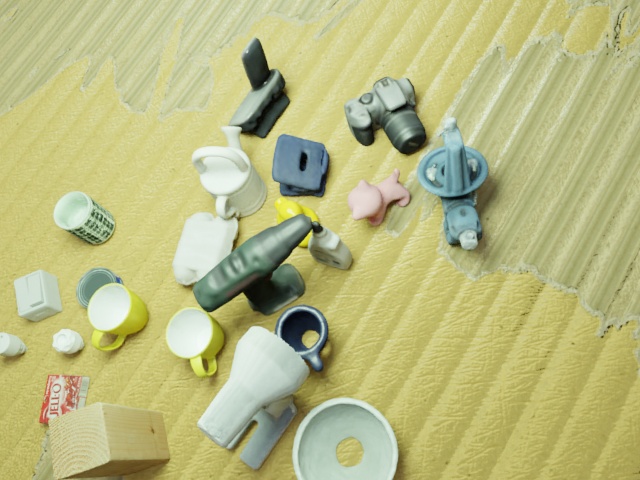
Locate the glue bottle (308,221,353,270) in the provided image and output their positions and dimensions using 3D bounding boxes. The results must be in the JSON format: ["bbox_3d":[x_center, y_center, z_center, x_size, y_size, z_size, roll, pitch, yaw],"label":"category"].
[{"bbox_3d":[0.009,0.004,1.003,0.078,0.173,0.037,19,75,18],"label":"glue bottle"}]

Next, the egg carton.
[{"bbox_3d":[-0.218,0.019,1.098,0.107,0.069,0.150,7,71,14],"label":"egg carton"}]

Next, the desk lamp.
[{"bbox_3d":[-0.102,0.254,0.908,0.117,0.214,0.203,30,78,20],"label":"desk lamp"}]

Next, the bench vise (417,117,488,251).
[{"bbox_3d":[0.243,-0.098,0.969,0.121,0.220,0.207,-28,67,0],"label":"bench vise"}]

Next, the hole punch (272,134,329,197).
[{"bbox_3d":[-0.036,-0.147,1.113,0.101,0.091,0.109,2,70,12],"label":"hole punch"}]

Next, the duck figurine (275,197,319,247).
[{"bbox_3d":[-0.046,-0.039,1.077,0.077,0.086,0.104,-42,68,-6],"label":"duck figurine"}]

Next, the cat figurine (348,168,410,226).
[{"bbox_3d":[0.101,-0.082,1.047,0.128,0.118,0.067,-39,67,-5],"label":"cat figurine"}]

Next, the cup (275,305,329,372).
[{"bbox_3d":[-0.017,0.177,0.985,0.091,0.095,0.117,-29,67,0],"label":"cup"}]

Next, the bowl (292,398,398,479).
[{"bbox_3d":[0.044,0.342,0.921,0.167,0.075,0.167,-4,69,10],"label":"bowl"}]

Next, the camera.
[{"bbox_3d":[0.134,-0.234,1.107,0.143,0.101,0.136,-26,67,1],"label":"camera"}]

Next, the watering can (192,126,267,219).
[{"bbox_3d":[-0.176,-0.131,1.079,0.101,0.194,0.172,-19,67,4],"label":"watering can"}]

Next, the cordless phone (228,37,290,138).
[{"bbox_3d":[-0.141,-0.305,1.142,0.094,0.185,0.148,24,76,19],"label":"cordless phone"}]

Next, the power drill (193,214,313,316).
[{"bbox_3d":[-0.095,0.055,0.985,0.229,0.209,0.075,-32,67,-2],"label":"power drill"}]
